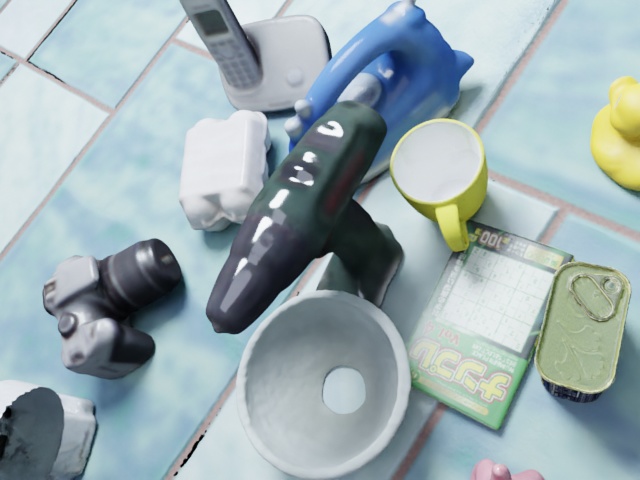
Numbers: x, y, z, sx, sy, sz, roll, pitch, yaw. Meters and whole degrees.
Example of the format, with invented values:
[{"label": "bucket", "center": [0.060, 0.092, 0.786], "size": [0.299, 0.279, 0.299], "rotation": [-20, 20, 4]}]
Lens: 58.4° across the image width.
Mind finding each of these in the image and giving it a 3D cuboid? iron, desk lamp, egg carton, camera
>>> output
[{"label": "iron", "center": [0.038, -0.151, 0.615], "size": [0.258, 0.142, 0.118], "rotation": [-44, 59, -1]}, {"label": "desk lamp", "center": [-0.324, 0.196, 0.563], "size": [0.202, 0.214, 0.118], "rotation": [4, 69, 23]}, {"label": "egg carton", "center": [-0.111, -0.083, 0.686], "size": [0.107, 0.070, 0.150], "rotation": [-9, 65, 18]}, {"label": "camera", "center": [-0.231, 0.064, 0.650], "size": [0.136, 0.101, 0.143], "rotation": [-28, 60, 8]}]

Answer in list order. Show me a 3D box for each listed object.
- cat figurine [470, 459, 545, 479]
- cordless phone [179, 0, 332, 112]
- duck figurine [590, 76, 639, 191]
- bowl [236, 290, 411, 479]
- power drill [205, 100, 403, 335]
[{"label": "cat figurine", "center": [0.133, 0.230, 0.423], "size": [0.067, 0.118, 0.128], "rotation": [1, 68, 22]}, {"label": "cordless phone", "center": [-0.072, -0.237, 0.671], "size": [0.147, 0.185, 0.094], "rotation": [-6, 66, 19]}, {"label": "duck figurine", "center": [0.293, -0.103, 0.525], "size": [0.077, 0.086, 0.104], "rotation": [-20, 62, 13]}, {"label": "bowl", "center": [0.010, 0.137, 0.538], "size": [0.167, 0.075, 0.167], "rotation": [-8, 65, 18]}, {"label": "power drill", "center": [0.005, 0.002, 0.522], "size": [0.075, 0.209, 0.230], "rotation": [18, 75, 27]}]
